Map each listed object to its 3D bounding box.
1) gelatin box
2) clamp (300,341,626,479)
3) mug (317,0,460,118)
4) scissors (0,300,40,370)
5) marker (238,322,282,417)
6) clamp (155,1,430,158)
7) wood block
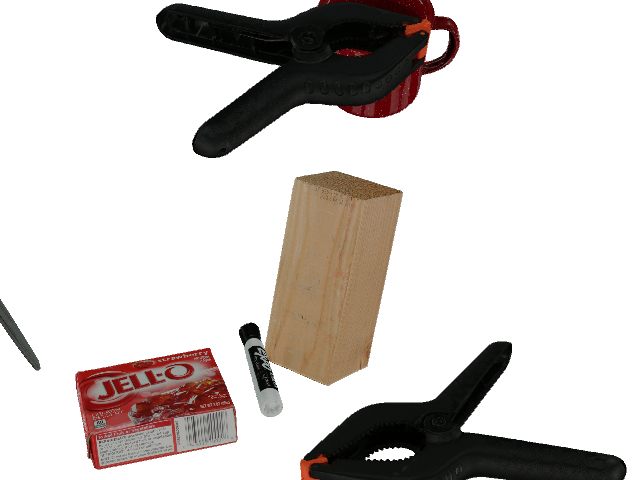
[{"bbox_3d":[-0.102,0.101,0.657,0.089,0.030,0.073,-9,25,-15],"label":"gelatin box"},{"bbox_3d":[0.084,0.135,0.753,0.209,0.036,0.165,-9,29,-11],"label":"clamp"},{"bbox_3d":[0.055,-0.156,0.869,0.117,0.093,0.081,-7,-36,-5],"label":"mug"},{"bbox_3d":[-0.336,0.033,1.082,0.016,0.201,0.096,-26,26,22],"label":"scissors"},{"bbox_3d":[-0.052,0.107,0.911,0.020,0.020,0.121,0,28,-14],"label":"marker"},{"bbox_3d":[-0.012,-0.103,0.655,0.171,0.120,0.039,-5,-29,-5],"label":"clamp"},{"bbox_3d":[0.012,0.038,1.158,0.090,0.206,0.090,19,18,28],"label":"wood block"}]
